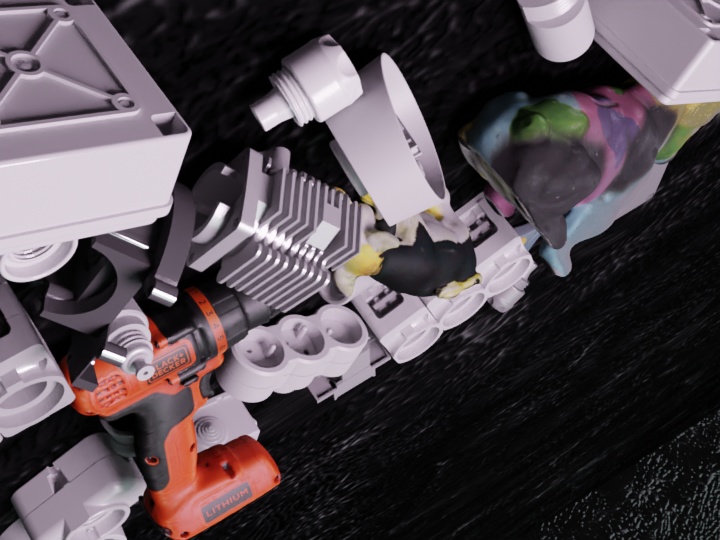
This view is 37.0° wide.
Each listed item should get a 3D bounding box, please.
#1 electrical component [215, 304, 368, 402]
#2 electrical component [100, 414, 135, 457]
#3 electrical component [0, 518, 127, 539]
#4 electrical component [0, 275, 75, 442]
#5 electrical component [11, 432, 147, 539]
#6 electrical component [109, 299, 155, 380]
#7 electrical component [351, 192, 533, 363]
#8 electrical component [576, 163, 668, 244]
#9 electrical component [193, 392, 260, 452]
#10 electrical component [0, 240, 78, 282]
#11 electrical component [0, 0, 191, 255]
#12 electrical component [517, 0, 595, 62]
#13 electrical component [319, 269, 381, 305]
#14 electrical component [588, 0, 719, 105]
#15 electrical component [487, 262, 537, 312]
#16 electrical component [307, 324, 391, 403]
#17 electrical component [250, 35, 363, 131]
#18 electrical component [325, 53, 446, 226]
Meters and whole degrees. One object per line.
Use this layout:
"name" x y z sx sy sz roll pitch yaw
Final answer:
"electrical component" -0.062 0.079 0.909 0.138 0.052 0.073 -13 148 -42
"electrical component" -0.180 0.121 0.841 0.044 0.044 0.065 -26 159 -22
"electrical component" -0.257 0.247 0.944 0.108 0.060 0.108 -30 156 -15
"electrical component" -0.255 0.081 0.638 0.150 0.061 0.089 -30 156 -15
"electrical component" -0.226 0.185 0.874 0.095 0.059 0.053 -38 157 3
"electrical component" -0.154 0.041 0.690 0.040 0.078 0.040 -25 139 -23
"electrical component" 0.075 0.012 0.962 0.150 0.061 0.089 -37 157 1
"electrical component" 0.222 -0.089 0.980 0.109 0.056 0.108 -30 156 -14
"electrical component" -0.142 0.160 0.956 0.100 0.048 0.099 -22 153 -30
"electrical component" -0.176 -0.028 0.551 0.066 0.055 0.048 -46 155 20
"electrical component" -0.146 -0.065 0.456 0.109 0.108 0.056 -16 147 -39
"electrical component" 0.128 -0.174 0.710 0.043 0.043 0.081 -39 157 5
"electrical component" 0.000 0.000 0.864 0.065 0.044 0.044 -17 150 -46
"electrical component" 0.223 -0.172 0.762 0.109 0.108 0.056 -12 144 -44
"electrical component" 0.158 0.013 1.111 0.061 0.035 0.035 -46 155 16
"electrical component" -0.017 0.080 0.988 0.081 0.042 0.063 -31 153 -14
"electrical component" -0.033 -0.104 0.621 0.062 0.043 0.043 -33 156 -4
"electrical component" 0.017 -0.079 0.673 0.064 0.099 0.099 -31 157 3
